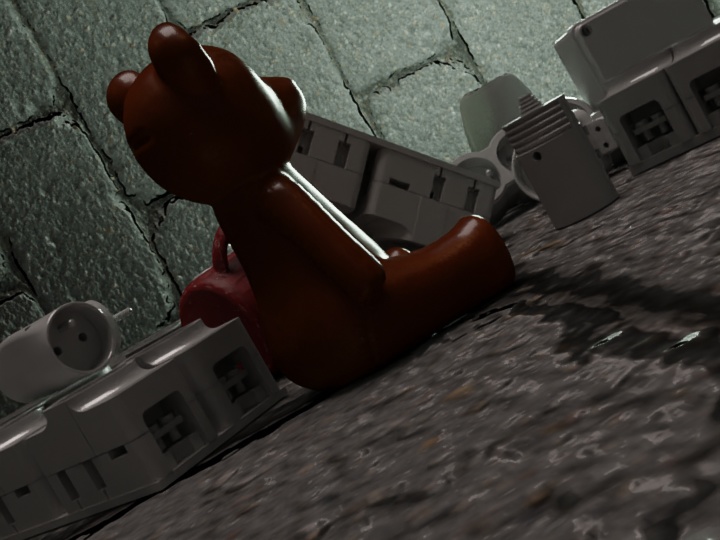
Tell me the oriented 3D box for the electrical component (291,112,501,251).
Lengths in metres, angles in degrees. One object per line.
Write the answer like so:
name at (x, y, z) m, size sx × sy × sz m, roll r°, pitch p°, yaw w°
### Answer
electrical component at (-0.012, -0.052, 0.753) m, size 0.105 × 0.186 × 0.060 m, roll 161°, pitch 125°, yaw -68°

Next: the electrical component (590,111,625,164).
electrical component at (0.188, -0.100, 0.815) m, size 0.043 × 0.043 × 0.062 m, roll -32°, pitch 3°, yaw -35°

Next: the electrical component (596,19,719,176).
electrical component at (0.238, -0.129, 0.689) m, size 0.150 × 0.061 × 0.089 m, roll -26°, pitch 5°, yaw 37°

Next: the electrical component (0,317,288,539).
electrical component at (-0.147, 0.093, 0.621) m, size 0.186 × 0.060 × 0.105 m, roll -26°, pitch 5°, yaw 40°

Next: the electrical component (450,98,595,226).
electrical component at (0.132, -0.079, 0.885) m, size 0.138 × 0.052 × 0.073 m, roll -32°, pitch -25°, yaw -7°

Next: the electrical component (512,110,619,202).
electrical component at (0.143, -0.080, 0.772) m, size 0.078 × 0.058 × 0.057 m, roll -26°, pitch 2°, yaw 34°

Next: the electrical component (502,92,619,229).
electrical component at (0.119, -0.071, 0.655) m, size 0.043 × 0.081 × 0.043 m, roll -29°, pitch 4°, yaw 2°

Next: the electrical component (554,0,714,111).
electrical component at (0.230, -0.165, 0.859) m, size 0.109 × 0.108 × 0.056 m, roll -30°, pitch 2°, yaw -8°

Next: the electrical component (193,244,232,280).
electrical component at (-0.093, 0.020, 0.882) m, size 0.062 × 0.096 × 0.061 m, roll -30°, pitch 3°, yaw -18°

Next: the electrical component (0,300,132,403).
electrical component at (-0.173, 0.043, 0.656) m, size 0.077 × 0.043 × 0.079 m, roll -25°, pitch 6°, yaw 45°
